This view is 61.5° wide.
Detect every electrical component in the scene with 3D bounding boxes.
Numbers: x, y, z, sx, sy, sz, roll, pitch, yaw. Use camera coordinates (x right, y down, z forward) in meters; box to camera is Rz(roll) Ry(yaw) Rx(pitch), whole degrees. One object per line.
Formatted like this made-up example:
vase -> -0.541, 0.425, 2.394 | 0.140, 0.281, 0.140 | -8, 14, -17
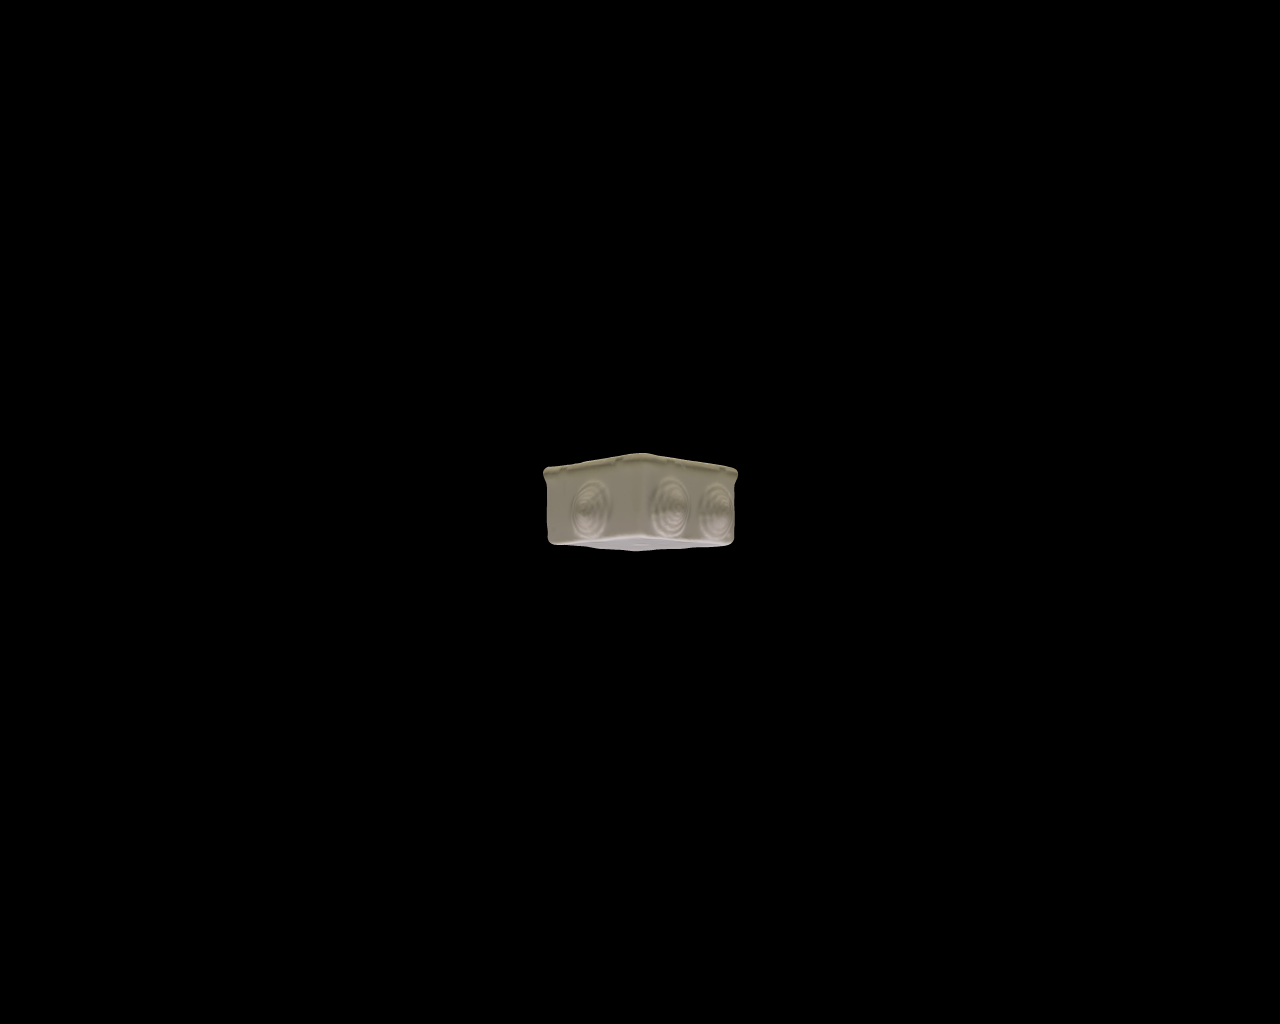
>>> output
electrical component -> 0.001, -0.003, 0.650 | 0.099, 0.048, 0.100 | -6, -9, 43
